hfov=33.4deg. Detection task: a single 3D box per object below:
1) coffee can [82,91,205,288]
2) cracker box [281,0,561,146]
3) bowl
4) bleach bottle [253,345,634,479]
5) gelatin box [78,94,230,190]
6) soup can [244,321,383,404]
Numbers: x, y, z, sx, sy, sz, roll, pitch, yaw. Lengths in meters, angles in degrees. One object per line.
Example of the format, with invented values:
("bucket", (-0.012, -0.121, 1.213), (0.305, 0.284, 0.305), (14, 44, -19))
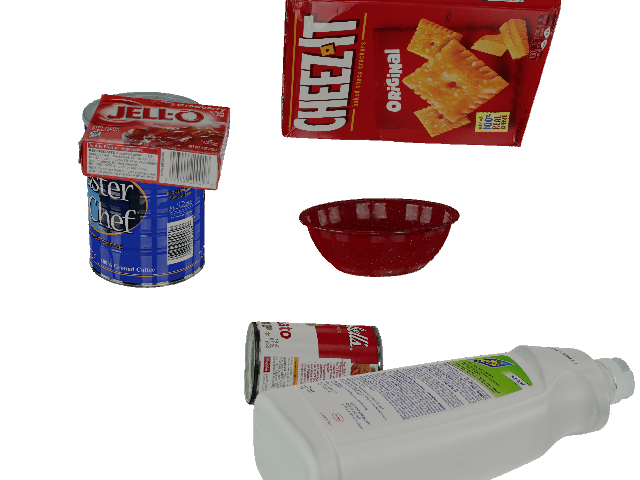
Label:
("coffee can", (-0.149, -0.045, 0.916), (0.103, 0.140, 0.103), (3, 27, -2))
("cracker box", (0.076, -0.155, 0.887), (0.213, 0.072, 0.164), (2, -36, -3))
("bowl", (0.060, -0.001, 1.077), (0.162, 0.055, 0.162), (-2, 13, 0))
("bleach bottle", (0.091, 0.112, 0.659), (0.250, 0.068, 0.103), (-8, 23, -23))
("gelatin box", (-0.107, -0.066, 0.698), (0.089, 0.030, 0.073), (6, 30, -2))
("soup can", (-0.007, 0.100, 0.857), (0.102, 0.068, 0.068), (3, -1, -10))
